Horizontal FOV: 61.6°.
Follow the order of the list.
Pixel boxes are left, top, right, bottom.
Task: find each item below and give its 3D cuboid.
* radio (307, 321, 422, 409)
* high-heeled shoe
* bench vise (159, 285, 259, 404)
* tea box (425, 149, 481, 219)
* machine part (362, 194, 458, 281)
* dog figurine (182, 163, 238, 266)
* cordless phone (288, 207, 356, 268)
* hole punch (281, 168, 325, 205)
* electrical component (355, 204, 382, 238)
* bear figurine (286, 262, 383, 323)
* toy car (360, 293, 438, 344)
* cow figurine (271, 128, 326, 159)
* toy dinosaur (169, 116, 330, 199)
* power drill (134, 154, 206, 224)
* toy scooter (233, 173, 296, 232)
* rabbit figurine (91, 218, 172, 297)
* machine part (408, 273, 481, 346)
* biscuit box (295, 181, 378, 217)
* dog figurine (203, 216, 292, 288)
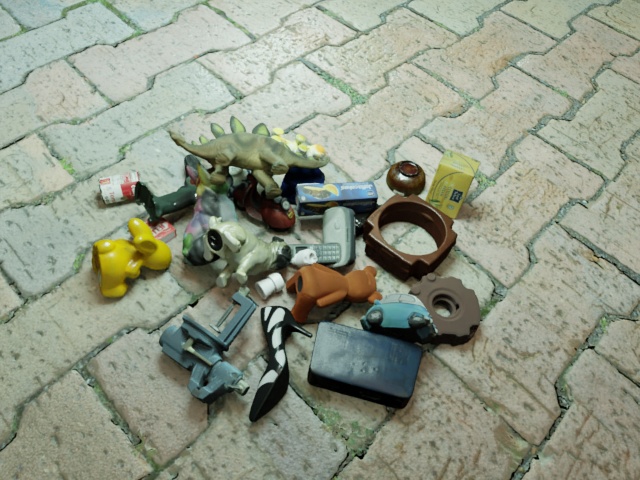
[{"bbox_3d":[0.092,0.264,1.140,0.230,0.073,0.131,13,53,6],"label":"radio"},{"bbox_3d":[-0.120,0.246,1.131,0.145,0.086,0.249,20,55,25],"label":"high-heeled shoe"},{"bbox_3d":[-0.205,0.205,1.112,0.224,0.128,0.240,25,68,28],"label":"bench vise"},{"bbox_3d":[0.347,-0.146,1.422,0.098,0.169,0.068,24,52,13],"label":"tea box"},{"bbox_3d":[0.224,-0.007,1.354,0.201,0.087,0.201,36,59,20],"label":"machine part"},{"bbox_3d":[-0.271,-0.070,1.262,0.191,0.109,0.219,-31,106,-28],"label":"dog figurine"},{"bbox_3d":[-0.003,-0.005,1.315,0.184,0.088,0.146,-2,85,10],"label":"cordless phone"},{"bbox_3d":[-0.046,-0.157,1.439,0.116,0.092,0.142,14,48,-1],"label":"hole punch"},{"bbox_3d":[0.079,-0.082,1.413,0.134,0.058,0.115,33,54,18],"label":"electrical component"},{"bbox_3d":[0.035,0.116,1.238,0.196,0.132,0.120,6,51,-25],"label":"bear figurine"},{"bbox_3d":[0.175,0.165,1.175,0.162,0.109,0.103,-7,48,28],"label":"toy car"},{"bbox_3d":[-0.073,-0.243,1.509,0.167,0.098,0.068,15,45,-19],"label":"cow figurine"},{"bbox_3d":[-0.143,-0.204,1.293,0.471,0.105,0.199,10,42,-38],"label":"toy dinosaur"},{"bbox_3d":[-0.361,-0.124,1.368,0.207,0.086,0.232,-14,57,-43],"label":"power drill"},{"bbox_3d":[-0.141,-0.101,1.354,0.184,0.135,0.075,27,53,12],"label":"toy scooter"},{"bbox_3d":[-0.424,0.031,1.227,0.173,0.162,0.122,-4,38,-31],"label":"rabbit figurine"},{"bbox_3d":[0.287,0.161,1.251,0.179,0.056,0.179,4,53,-5],"label":"machine part"},{"bbox_3d":[0.042,-0.104,1.350,0.203,0.062,0.059,-5,55,-10],"label":"biscuit box"},{"bbox_3d":[-0.157,0.008,1.226,0.121,0.172,0.190,1,19,38],"label":"dog figurine"}]
